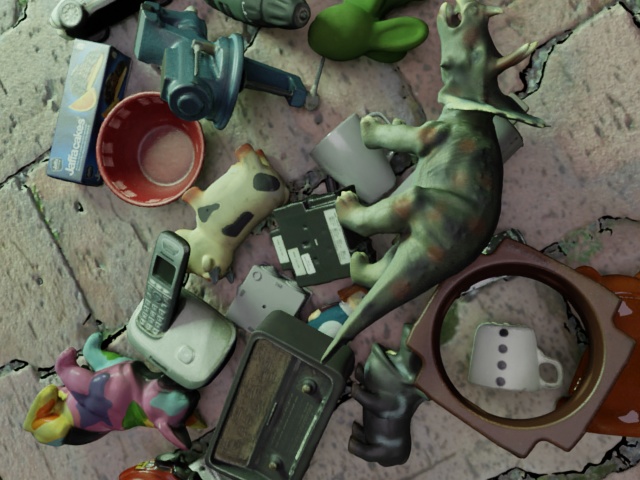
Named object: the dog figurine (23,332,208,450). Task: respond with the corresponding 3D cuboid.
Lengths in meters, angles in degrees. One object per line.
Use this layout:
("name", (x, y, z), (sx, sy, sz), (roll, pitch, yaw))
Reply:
("dog figurine", (-0.271, 0.238, 0.748), (0.219, 0.108, 0.191), (29, 94, 6))

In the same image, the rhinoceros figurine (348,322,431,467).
("rhinoceros figurine", (0.096, 0.202, 0.702), (0.112, 0.073, 0.190), (11, 92, 10))

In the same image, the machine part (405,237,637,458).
("machine part", (0.215, 0.116, 0.600), (0.202, 0.087, 0.201), (31, 88, 23))

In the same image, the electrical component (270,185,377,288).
("electrical component", (-0.001, -0.002, 0.705), (0.134, 0.058, 0.114), (-11, 97, 38))

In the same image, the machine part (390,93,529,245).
("machine part", (0.172, -0.086, 0.689), (0.243, 0.079, 0.079), (-45, 83, 6))

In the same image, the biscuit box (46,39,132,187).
("biscuit box", (-0.335, -0.180, 0.780), (0.063, 0.059, 0.202), (13, 92, 9))

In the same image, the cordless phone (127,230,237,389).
("cordless phone", (-0.168, 0.086, 0.695), (0.147, 0.089, 0.184), (31, 123, 19))

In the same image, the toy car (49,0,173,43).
("toy car", (-0.290, -0.344, 0.766), (0.202, 0.073, 0.056), (-25, 89, 8))

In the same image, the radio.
("radio", (-0.051, 0.218, 0.697), (0.131, 0.073, 0.229), (25, 113, 8))

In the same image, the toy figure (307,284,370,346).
("toy figure", (0.036, 0.102, 0.723), (0.154, 0.058, 0.064), (-46, 124, 6))

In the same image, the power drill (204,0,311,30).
("power drill", (-0.052, -0.368, 0.694), (0.232, 0.086, 0.207), (26, 90, 40))

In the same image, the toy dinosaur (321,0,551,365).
("toy dinosaur", (0.130, -0.047, 0.583), (0.192, 0.131, 0.404), (6, 79, 34))

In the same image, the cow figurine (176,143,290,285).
("cow figurine", (-0.126, -0.024, 0.737), (0.195, 0.085, 0.127), (-40, 78, 6))

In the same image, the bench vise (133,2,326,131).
("bench vise", (-0.118, -0.221, 0.705), (0.240, 0.224, 0.128), (8, 123, -23))

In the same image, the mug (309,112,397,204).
("mug", (0.059, -0.108, 0.712), (0.109, 0.081, 0.107), (-39, 95, -1))

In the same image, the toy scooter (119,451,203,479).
("toy scooter", (-0.167, 0.338, 0.686), (0.184, 0.075, 0.135), (44, 97, 4))

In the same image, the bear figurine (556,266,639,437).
("bear figurine", (0.355, 0.136, 0.654), (0.120, 0.131, 0.196), (-1, 72, 8))

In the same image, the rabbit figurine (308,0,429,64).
("rabbit figurine", (0.059, -0.294, 0.692), (0.159, 0.121, 0.170), (35, 85, -12))
